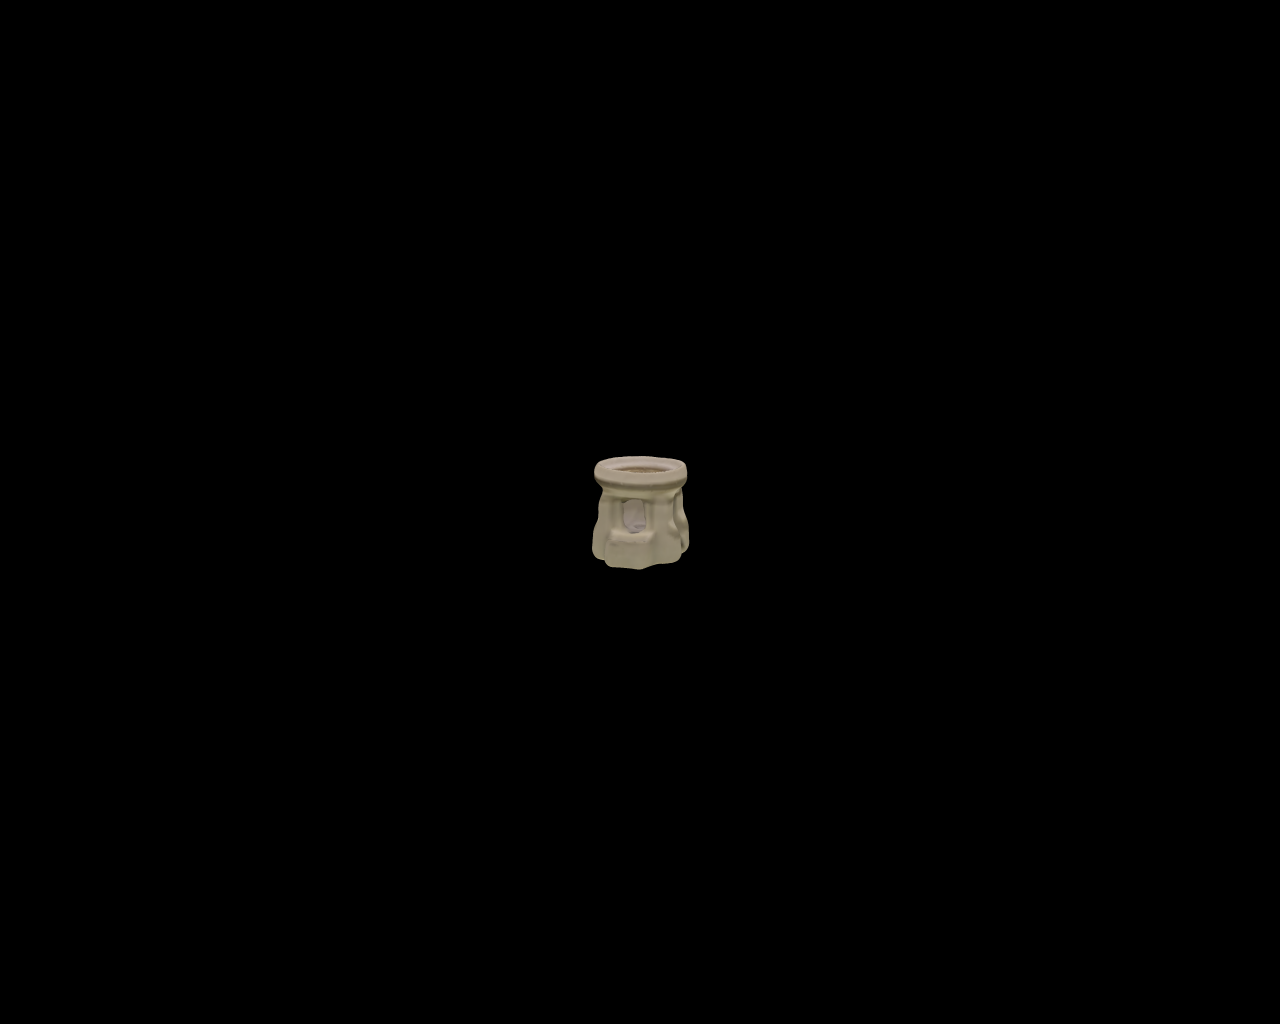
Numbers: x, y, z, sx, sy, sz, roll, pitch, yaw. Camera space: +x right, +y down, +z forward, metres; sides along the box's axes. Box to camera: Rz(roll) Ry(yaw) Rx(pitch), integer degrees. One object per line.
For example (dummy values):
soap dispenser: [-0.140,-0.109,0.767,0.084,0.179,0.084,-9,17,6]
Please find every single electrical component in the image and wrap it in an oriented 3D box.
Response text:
electrical component: [0.001,-0.003,0.650,0.058,0.057,0.078,4,15,15]
